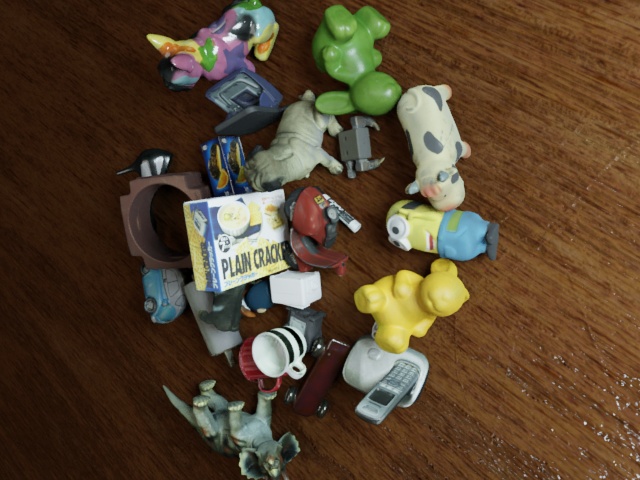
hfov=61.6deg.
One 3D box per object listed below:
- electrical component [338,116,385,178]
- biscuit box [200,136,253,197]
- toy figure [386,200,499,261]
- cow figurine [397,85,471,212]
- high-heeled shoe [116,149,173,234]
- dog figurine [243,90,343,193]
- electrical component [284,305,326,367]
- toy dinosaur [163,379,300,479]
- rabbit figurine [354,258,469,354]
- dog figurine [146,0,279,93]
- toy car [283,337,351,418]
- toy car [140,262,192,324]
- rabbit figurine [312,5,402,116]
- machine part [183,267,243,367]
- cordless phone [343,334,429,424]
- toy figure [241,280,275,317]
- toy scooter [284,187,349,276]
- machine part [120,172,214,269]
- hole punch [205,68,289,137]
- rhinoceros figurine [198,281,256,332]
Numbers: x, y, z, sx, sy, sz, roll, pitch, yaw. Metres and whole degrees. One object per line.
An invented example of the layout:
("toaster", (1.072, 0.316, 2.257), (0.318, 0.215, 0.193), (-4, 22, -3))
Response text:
("electrical component", (0.071, -0.162, 0.929), (0.078, 0.045, 0.102), (-6, 94, 64))
("biscuit box", (-0.181, -0.108, 1.101), (0.063, 0.059, 0.202), (-15, 91, 36))
("toy figure", (0.191, -0.014, 0.853), (0.180, 0.089, 0.082), (9, 109, 25))
("cow figurine", (0.171, -0.138, 0.811), (0.085, 0.127, 0.194), (-18, 87, 39))
("high-heeled shoe", (-0.377, -0.088, 1.255), (0.145, 0.086, 0.248), (-14, 112, 6))
("dog figurine", (-0.057, -0.172, 0.923), (0.121, 0.190, 0.172), (-15, 90, 36))
("electrical component", (-0.036, 0.191, 1.072), (0.075, 0.048, 0.119), (17, 110, 31))
("toy dinosaur", (-0.198, 0.426, 1.199), (0.405, 0.131, 0.192), (-1, 99, 41))
("rabbit figurine", (0.167, 0.096, 0.846), (0.173, 0.162, 0.122), (-33, 78, 57))
("dog figurine", (-0.196, -0.351, 0.964), (0.108, 0.219, 0.191), (47, 123, 13))
("toy car", (0.001, 0.267, 1.050), (0.089, 0.053, 0.202), (24, 115, -4))
("toy car", (-0.346, 0.108, 1.247), (0.103, 0.109, 0.161), (-14, 79, 13))
("rabbit figurine", (0.055, -0.266, 0.867), (0.159, 0.121, 0.170), (-42, 73, 40))
("machine part", (-0.237, 0.165, 1.189), (0.079, 0.079, 0.243), (-29, 83, 35))
("cordless phone", (0.089, 0.245, 0.914), (0.147, 0.184, 0.088), (17, 114, 31))
("toy figure", (-0.142, 0.130, 1.127), (0.057, 0.064, 0.154), (40, 134, -22))
("toy scooter", (-0.002, -0.003, 0.982), (0.135, 0.075, 0.183), (29, 130, 30))
("machine part", (-0.316, -0.043, 1.161), (0.201, 0.087, 0.201), (-4, 101, 16))
("hole punch", (-0.139, -0.254, 1.007), (0.142, 0.116, 0.092), (-24, 82, 32))
("rhinoceros figurine", (-0.183, 0.090, 1.090), (0.112, 0.073, 0.190), (-9, 66, 52))
